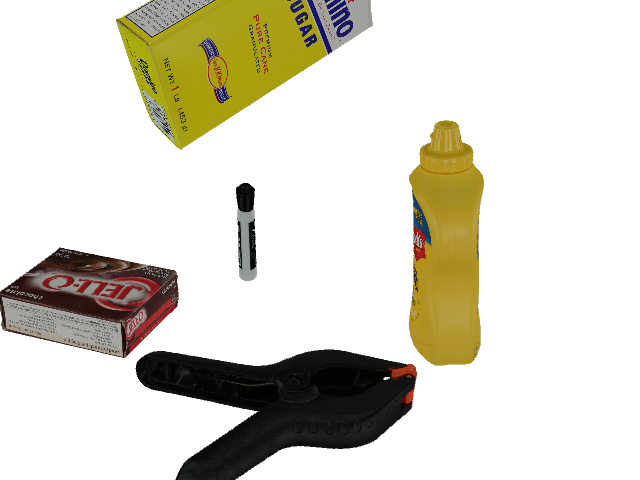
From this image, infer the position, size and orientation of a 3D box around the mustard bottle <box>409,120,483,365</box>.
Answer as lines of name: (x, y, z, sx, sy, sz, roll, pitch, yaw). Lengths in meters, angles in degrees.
mustard bottle: (0.100, -0.003, 0.853, 0.058, 0.192, 0.096, -2, 26, 0)

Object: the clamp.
clamp: (-0.020, 0.103, 0.629, 0.171, 0.039, 0.120, -3, 36, -11)

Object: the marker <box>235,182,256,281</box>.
marker: (-0.075, -0.009, 1.083, 0.020, 0.121, 0.020, 1, 41, -1)

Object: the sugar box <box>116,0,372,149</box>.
sugar box: (-0.044, -0.146, 0.719, 0.176, 0.093, 0.048, -34, 54, -18)

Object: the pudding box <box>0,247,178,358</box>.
pudding box: (-0.182, 0.047, 0.845, 0.114, 0.039, 0.090, 8, 25, 18)
